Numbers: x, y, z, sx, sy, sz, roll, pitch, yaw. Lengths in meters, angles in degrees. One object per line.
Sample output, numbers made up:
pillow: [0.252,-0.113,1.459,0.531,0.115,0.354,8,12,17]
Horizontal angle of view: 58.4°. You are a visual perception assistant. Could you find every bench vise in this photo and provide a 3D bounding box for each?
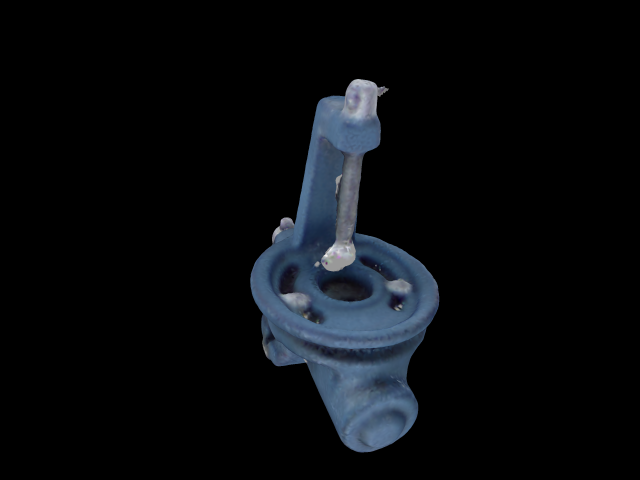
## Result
bench vise: [-0.006,0.003,0.393,0.122,0.220,0.206,-12,20,-36]
